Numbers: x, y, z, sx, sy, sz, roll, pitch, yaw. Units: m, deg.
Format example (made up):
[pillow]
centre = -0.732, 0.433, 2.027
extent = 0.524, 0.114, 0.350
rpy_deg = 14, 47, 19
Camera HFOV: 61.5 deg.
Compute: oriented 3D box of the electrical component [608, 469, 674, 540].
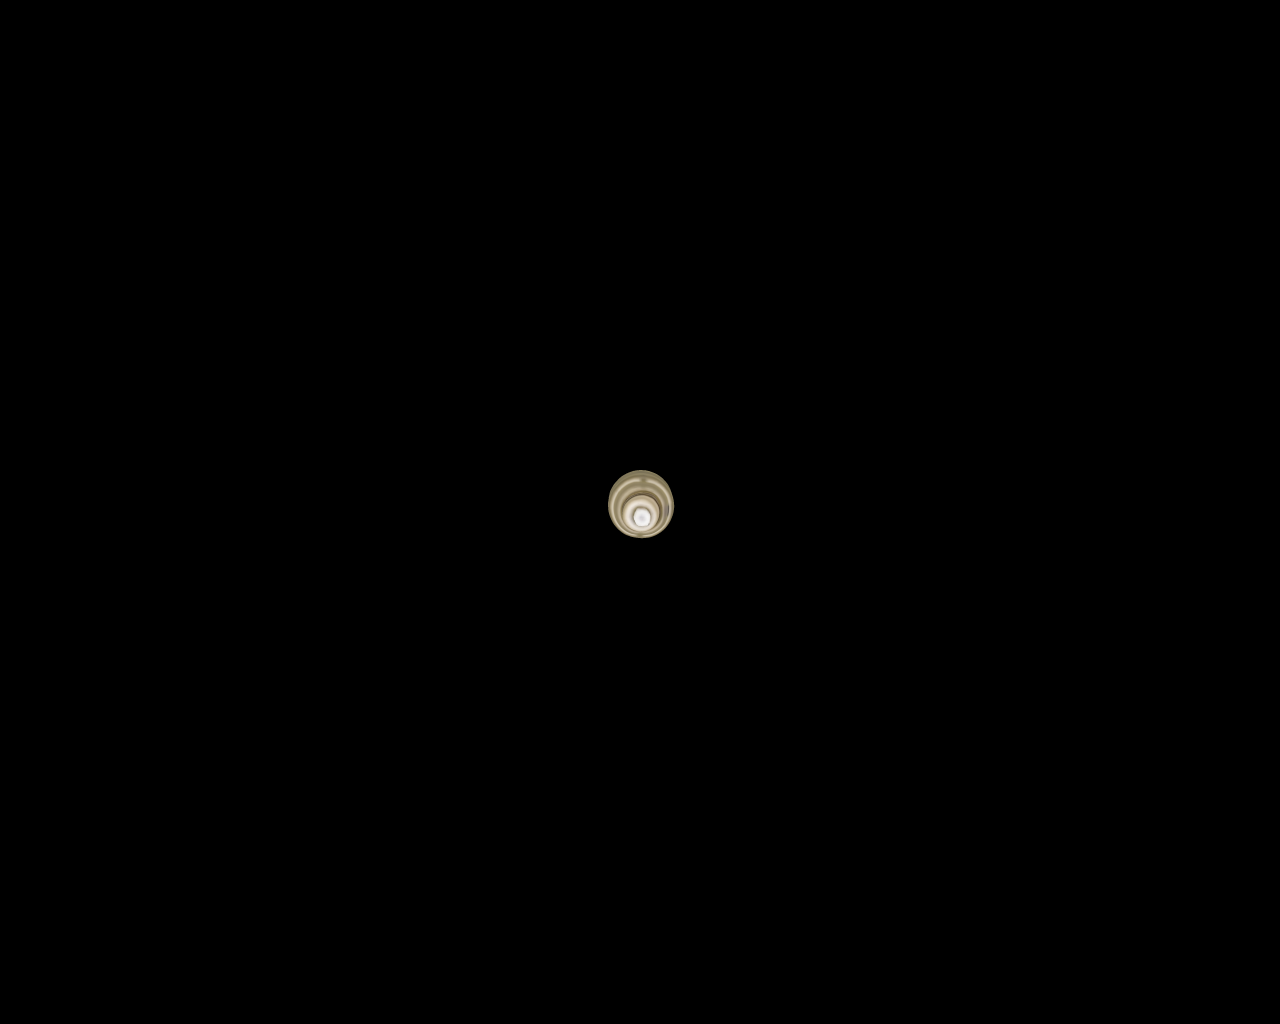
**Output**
[electrical component]
centre = 0.001, -0.003, 0.650
extent = 0.040, 0.040, 0.078
rpy_deg = 0, 9, 0
